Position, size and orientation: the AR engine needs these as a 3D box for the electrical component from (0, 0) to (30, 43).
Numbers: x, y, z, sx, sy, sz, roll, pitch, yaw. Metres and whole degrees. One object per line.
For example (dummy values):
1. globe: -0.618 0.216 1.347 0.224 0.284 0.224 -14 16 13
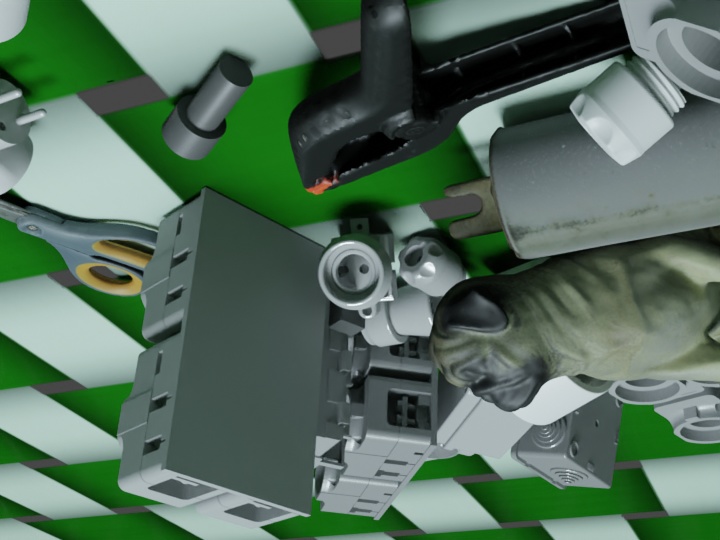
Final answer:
1. electrical component: -0.167 -0.144 0.483 0.043 0.043 0.081 13 149 -17

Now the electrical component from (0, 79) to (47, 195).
1. electrical component: -0.209 -0.082 0.592 0.079 0.044 0.077 -13 146 25

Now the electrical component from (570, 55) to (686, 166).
1. electrical component: 0.137 -0.085 0.520 0.062 0.043 0.043 -42 135 12

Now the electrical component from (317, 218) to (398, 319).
1. electrical component: 0.000 0.000 0.693 0.048 0.066 0.055 -4 -177 12

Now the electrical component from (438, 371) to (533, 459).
1. electrical component: 0.098 0.089 0.823 0.057 0.078 0.113 14 149 -6

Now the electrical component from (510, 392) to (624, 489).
1. electrical component: 0.169 0.122 0.860 0.048 0.099 0.100 -4 152 38

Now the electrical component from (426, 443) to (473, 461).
1. electrical component: 0.083 0.144 0.957 0.079 0.044 0.077 17 147 -23

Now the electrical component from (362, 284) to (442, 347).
1. electrical component: 0.032 0.029 0.764 0.055 0.045 0.045 -11 147 24

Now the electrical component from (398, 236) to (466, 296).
1. electrical component: 0.055 0.002 0.725 0.035 0.035 0.061 -21 145 35

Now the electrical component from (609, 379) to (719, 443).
1. electrical component: 0.260 0.071 0.798 0.105 0.060 0.186 -23 141 37

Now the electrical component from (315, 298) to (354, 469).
1. electrical component: -0.040 0.073 0.769 0.079 0.121 0.063 16 145 -22

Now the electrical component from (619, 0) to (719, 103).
1. electrical component: 0.161 -0.108 0.459 0.089 0.055 0.050 29 167 35

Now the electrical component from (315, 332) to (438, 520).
1. electrical component: 0.008 0.119 0.860 0.060 0.105 0.186 8 150 -9

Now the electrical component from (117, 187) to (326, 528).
1. electrical component: -0.084 0.058 0.681 0.105 0.186 0.060 27 142 -35

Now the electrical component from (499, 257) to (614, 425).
1. electrical component: 0.129 0.043 0.721 0.108 0.108 0.060 28 136 -36
